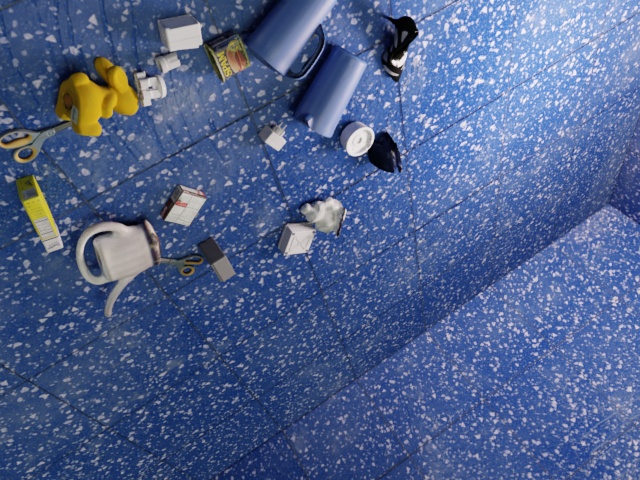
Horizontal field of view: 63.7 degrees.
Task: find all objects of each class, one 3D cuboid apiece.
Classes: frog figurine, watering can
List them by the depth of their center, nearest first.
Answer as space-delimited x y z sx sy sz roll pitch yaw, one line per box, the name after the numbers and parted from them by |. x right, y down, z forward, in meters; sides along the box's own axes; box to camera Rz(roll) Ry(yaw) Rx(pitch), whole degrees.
-0.568 0.072 1.488 0.226 0.106 0.339 -21 137 -24 | watering can
0.006 -0.093 1.844 0.159 0.126 0.134 15 134 -6 | frog figurine
